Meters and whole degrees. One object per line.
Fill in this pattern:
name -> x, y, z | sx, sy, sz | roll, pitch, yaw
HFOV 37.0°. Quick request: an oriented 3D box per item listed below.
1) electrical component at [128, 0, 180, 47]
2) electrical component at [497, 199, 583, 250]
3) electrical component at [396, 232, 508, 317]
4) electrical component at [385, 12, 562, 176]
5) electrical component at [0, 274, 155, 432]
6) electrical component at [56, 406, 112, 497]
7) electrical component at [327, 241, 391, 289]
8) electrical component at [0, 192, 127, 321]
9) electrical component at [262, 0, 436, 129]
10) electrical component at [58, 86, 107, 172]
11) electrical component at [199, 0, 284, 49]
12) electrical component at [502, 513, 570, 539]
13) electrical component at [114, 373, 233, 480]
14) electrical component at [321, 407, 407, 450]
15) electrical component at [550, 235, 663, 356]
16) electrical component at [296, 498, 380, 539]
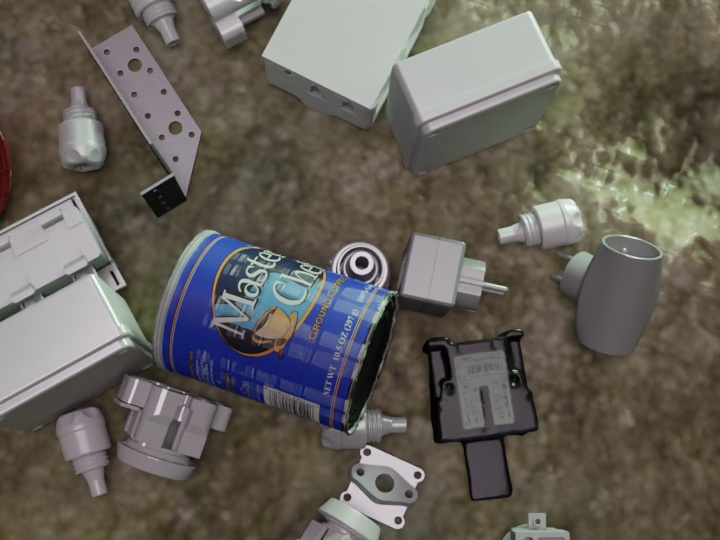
electrical component -> -0.154, -0.199, 0.816 | 0.035, 0.035, 0.061 | -26, 85, -6
electrical component -> 0.133, -0.031, 0.801 | 0.061, 0.035, 0.035 | -13, 82, -2
electrical component -> 0.068, 0.008, 0.775 | 0.077, 0.065, 0.047 | 12, 81, 0
electrical component -> 0.078, -0.125, 0.776 | 0.109, 0.108, 0.056 | -22, 80, -6
electrical component -> -0.206, 0.059, 0.735 | 0.109, 0.108, 0.056 | -29, 80, -7
electrical component -> -0.192, 0.129, 0.761 | 0.035, 0.035, 0.061 | -17, 84, -5
electrical component -> 0.000, 0.000, 0.776 | 0.048, 0.062, 0.048 | 0, 81, -2
electrical component -> -0.241, 0.004, 0.764 | 0.121, 0.063, 0.078 | -29, 84, -7
electrical component -> 0.001, -0.194, 0.807 | 0.089, 0.061, 0.150 | 26, 81, 2
electrical component -> -0.207, -0.106, 0.799 | 0.035, 0.035, 0.061 | -6, 79, -3
electrical component -> -0.094, -0.215, 0.810 | 0.057, 0.058, 0.078 | -28, 82, -4
electrical component -> 0.123, 0.203, 0.751 | 0.048, 0.055, 0.066 | 0, 81, -2
electrical component -> -0.136, 0.112, 0.753 | 0.078, 0.058, 0.057 | 21, 84, -24
electrical component -> 0.003, 0.111, 0.772 | 0.061, 0.035, 0.035 | 0, 81, -5
electrical component -> 0.173, 0.011, 0.784 | 0.079, 0.043, 0.077 | 29, 120, 37
electrical component -> -0.017, 0.193, 0.748 | 0.048, 0.066, 0.055 | 43, 71, -30
